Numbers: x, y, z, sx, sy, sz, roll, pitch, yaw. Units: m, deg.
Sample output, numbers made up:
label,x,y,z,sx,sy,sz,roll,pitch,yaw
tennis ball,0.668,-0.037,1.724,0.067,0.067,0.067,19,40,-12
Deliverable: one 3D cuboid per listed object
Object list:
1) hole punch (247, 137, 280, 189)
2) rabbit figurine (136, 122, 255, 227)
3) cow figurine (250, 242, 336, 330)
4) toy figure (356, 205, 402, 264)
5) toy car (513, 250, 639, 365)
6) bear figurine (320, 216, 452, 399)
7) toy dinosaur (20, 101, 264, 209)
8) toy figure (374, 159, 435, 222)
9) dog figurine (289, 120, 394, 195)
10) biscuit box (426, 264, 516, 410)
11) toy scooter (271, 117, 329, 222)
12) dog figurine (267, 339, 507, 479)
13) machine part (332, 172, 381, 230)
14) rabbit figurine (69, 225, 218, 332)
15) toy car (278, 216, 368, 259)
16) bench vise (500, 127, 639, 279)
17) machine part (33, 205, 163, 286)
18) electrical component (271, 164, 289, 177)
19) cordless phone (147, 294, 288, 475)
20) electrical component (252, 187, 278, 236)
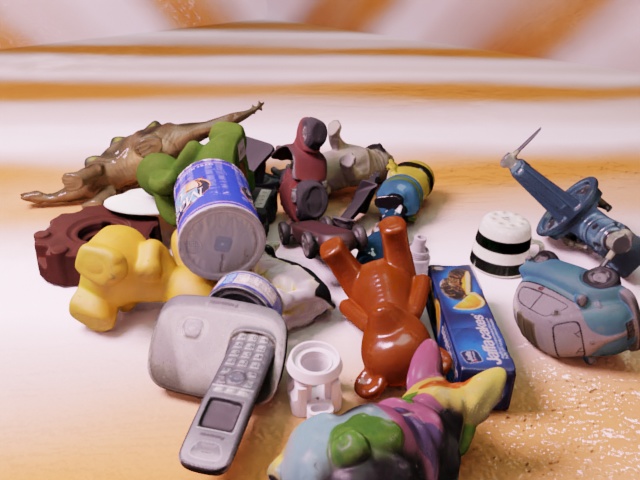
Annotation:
label,x,y,z,sx,sy,sz,roll,pitch,yaw
hole punch,-0.142,-0.123,1.017,0.142,0.092,0.116,26,62,31
rabbit figurine,-0.198,-0.088,0.810,0.170,0.121,0.159,-3,38,9
cow figurine,-0.055,0.049,0.713,0.098,0.068,0.168,-11,35,-32
toy figure,0.097,0.002,0.814,0.064,0.057,0.154,-8,25,31
toy car,0.288,0.084,0.643,0.103,0.109,0.162,-30,29,-15
bear figurine,0.071,0.076,0.622,0.120,0.131,0.196,-20,22,12
toy dinosaur,-0.308,-0.161,0.988,0.471,0.104,0.199,-20,31,-10
toy figure,0.150,-0.083,0.950,0.089,0.082,0.180,12,28,13
dog figurine,0.044,-0.127,1.038,0.172,0.121,0.190,-20,-20,29
biscuit box,0.170,0.105,0.632,0.059,0.062,0.203,0,29,0
toy scooter,-0.041,-0.118,0.932,0.075,0.183,0.135,1,4,-35
dog figurine,0.071,0.155,0.434,0.109,0.191,0.219,15,47,34
machine part,0.063,-0.058,0.917,0.039,0.084,0.139,36,45,4
rabbit figurine,-0.203,0.055,0.681,0.173,0.121,0.162,19,21,1
toy car,-0.002,-0.002,0.797,0.089,0.053,0.202,-11,10,-18
bench vise,0.375,-0.047,0.816,0.240,0.129,0.224,40,27,1
machine part,-0.322,0.003,0.792,0.179,0.056,0.179,2,28,-1
electrical component,-0.058,-0.128,1.076,0.063,0.021,0.094,-15,33,-29
cordless phone,-0.118,0.143,0.532,0.147,0.088,0.184,8,34,10
electrical component,-0.144,-0.049,0.894,0.134,0.058,0.115,5,28,6
